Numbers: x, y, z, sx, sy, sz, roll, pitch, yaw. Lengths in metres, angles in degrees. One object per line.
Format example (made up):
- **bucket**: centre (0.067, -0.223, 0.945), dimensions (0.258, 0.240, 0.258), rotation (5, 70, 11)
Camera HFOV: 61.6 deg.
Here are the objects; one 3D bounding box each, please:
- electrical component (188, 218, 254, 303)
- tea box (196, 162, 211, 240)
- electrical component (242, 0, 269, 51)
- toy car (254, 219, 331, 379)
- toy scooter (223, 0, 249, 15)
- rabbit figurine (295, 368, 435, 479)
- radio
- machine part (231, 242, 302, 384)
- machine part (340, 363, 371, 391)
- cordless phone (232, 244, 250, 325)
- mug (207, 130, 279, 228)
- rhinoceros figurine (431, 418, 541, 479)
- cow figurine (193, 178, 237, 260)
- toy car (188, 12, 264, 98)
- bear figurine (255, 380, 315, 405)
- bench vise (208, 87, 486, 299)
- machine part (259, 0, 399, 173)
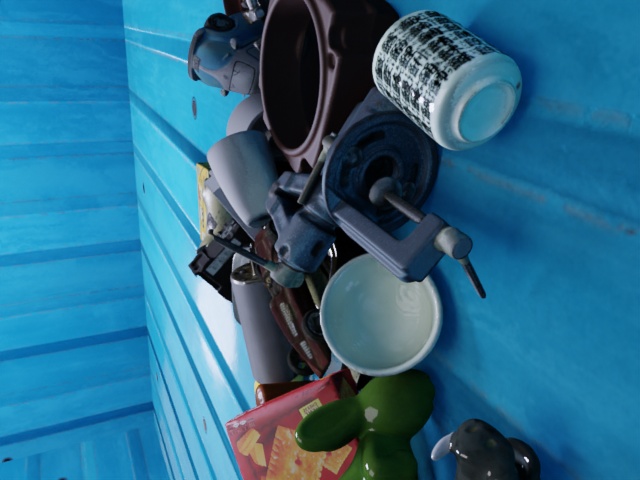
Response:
- **electrical component**: centre (-0.138, 0.045, 0.918), dimensions (0.134, 0.115, 0.058), rotation (45, 178, -34)
- **tea box**: centre (-0.211, -0.073, 1.119), dimensions (0.098, 0.068, 0.169), rotation (34, 125, 58)
- **electrical component**: centre (-0.054, -0.303, 0.697), dimensions (0.078, 0.102, 0.045), rotation (62, 163, -13)
- **toy car**: centre (-0.036, 0.066, 0.631), dimensions (0.202, 0.053, 0.089), rotation (67, 148, 35)
- **toy scooter**: centre (-0.109, -0.381, 0.810), dimensions (0.184, 0.075, 0.135), rotation (-159, 65, -65)
- **rabbit figurine**: centre (0.061, 0.213, 0.543), dimensions (0.121, 0.159, 0.170), rotation (61, -141, -61)
- **radio**: centre (-0.001, -0.002, 0.683), dimensions (0.230, 0.073, 0.131), rotation (53, 142, 47)
- **machine part**: centre (-0.075, 0.119, 0.772), dimensions (0.079, 0.079, 0.243), rotation (30, 134, 60)
- **machine part**: centre (0.033, 0.126, 0.693), dimensions (0.139, 0.039, 0.084), rotation (-125, 28, -42)
- **cordless phone**: centre (-0.052, 0.089, 0.830), dimensions (0.184, 0.089, 0.146), rotation (22, 118, 41)
- **mug**: centre (-0.089, -0.068, 0.688), dimensions (0.109, 0.081, 0.107), rotation (103, 147, -73)
- **rhinoceros figurine**: centre (0.132, 0.221, 0.420), dimensions (0.073, 0.112, 0.190), rotation (-141, 41, -59)
- **cow figurine**: centre (-0.175, -0.028, 0.988), dimensions (0.085, 0.127, 0.195), rotation (138, 123, -64)
- **toy car**: centre (-0.101, -0.258, 0.762), dimensions (0.103, 0.162, 0.109), rotation (50, 147, 10)
- **bear figurine**: centre (-0.009, 0.293, 0.726), dimensions (0.120, 0.132, 0.196), rotation (103, 154, -44)
- **bench vise**: centre (0.037, -0.026, 0.485), dimensions (0.223, 0.128, 0.241), rotation (-48, 37, 2)
- **machine part**: centre (0.000, -0.190, 0.618), dimensions (0.201, 0.087, 0.201), rotation (60, 146, 40)
